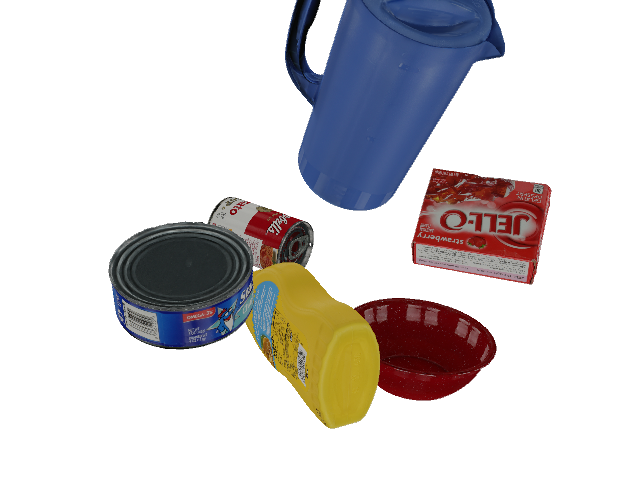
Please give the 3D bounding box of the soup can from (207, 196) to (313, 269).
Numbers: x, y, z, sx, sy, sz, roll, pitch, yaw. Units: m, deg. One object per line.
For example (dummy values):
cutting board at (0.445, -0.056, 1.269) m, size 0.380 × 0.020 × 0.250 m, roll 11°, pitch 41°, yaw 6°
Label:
soup can at (-0.068, -0.003, 1.191) m, size 0.102 × 0.068 × 0.068 m, roll 20°, pitch 10°, yaw 28°

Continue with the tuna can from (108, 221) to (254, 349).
tuna can at (-0.082, 0.026, 0.642) m, size 0.086 × 0.034 × 0.086 m, roll 0°, pitch 36°, yaw 0°

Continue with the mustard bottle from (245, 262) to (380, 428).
mustard bottle at (-0.020, 0.073, 0.912) m, size 0.058 × 0.096 × 0.192 m, roll -12°, pitch 28°, yaw -26°

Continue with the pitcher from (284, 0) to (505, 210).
pitcher at (0.050, -0.146, 1.010) m, size 0.144 × 0.149 × 0.243 m, roll -14°, pitch -32°, yaw -30°

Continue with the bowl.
bowl at (0.101, 0.121, 1.126) m, size 0.162 × 0.055 × 0.162 m, roll 5°, pitch 24°, yaw -3°

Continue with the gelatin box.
gelatin box at (0.117, -0.012, 0.771) m, size 0.089 × 0.073 × 0.030 m, roll 9°, pitch -37°, yaw 13°
